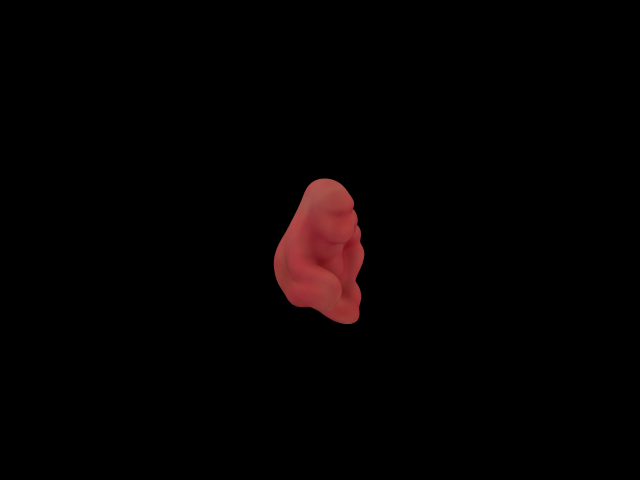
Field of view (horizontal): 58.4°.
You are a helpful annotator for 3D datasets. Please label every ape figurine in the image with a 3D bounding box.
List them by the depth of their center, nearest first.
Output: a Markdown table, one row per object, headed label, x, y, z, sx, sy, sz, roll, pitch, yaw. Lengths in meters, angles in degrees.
| label | x | y | z | sx | sy | sz | roll | pitch | yaw |
| --- | --- | --- | --- | --- | --- | --- | --- | --- | --- |
| ape figurine | 0.004 | 0.001 | 0.400 | 0.076 | 0.092 | 0.078 | 24 | 41 | 31 |
